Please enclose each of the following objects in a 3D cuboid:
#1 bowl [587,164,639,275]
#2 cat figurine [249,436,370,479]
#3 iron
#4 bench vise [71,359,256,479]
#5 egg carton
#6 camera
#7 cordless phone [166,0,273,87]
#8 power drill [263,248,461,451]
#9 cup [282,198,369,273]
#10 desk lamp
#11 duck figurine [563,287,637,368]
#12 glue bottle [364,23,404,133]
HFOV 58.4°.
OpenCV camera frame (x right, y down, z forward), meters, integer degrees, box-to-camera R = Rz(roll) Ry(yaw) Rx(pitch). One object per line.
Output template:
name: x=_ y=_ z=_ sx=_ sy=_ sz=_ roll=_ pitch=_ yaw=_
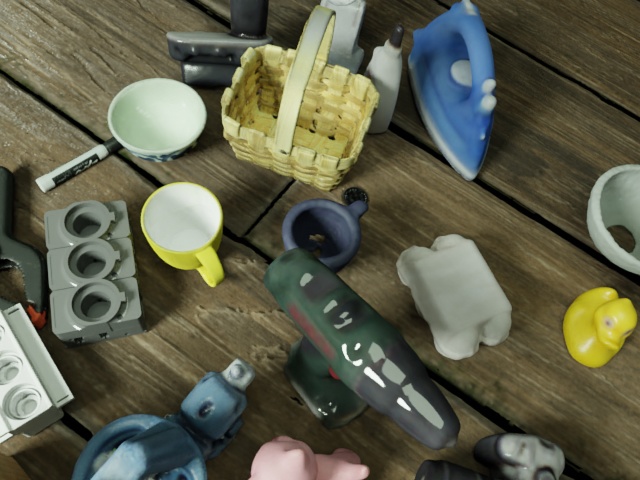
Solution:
bowl: x=0.434 y=-0.016 z=0.785 sx=0.167 sy=0.075 sz=0.167 roll=4 pitch=63 yaw=-7
cat figurine: x=-0.014 y=0.229 z=0.563 sx=0.128 sy=0.118 sz=0.067 roll=5 pitch=63 yaw=-7
iron: x=0.212 y=-0.230 z=0.819 sx=0.119 sy=0.141 sz=0.258 roll=-3 pitch=64 yaw=-11
bench vise: x=-0.145 y=0.180 z=0.509 sx=0.121 sy=0.220 sz=0.207 roll=22 pitch=62 yaw=2
egg carton: x=0.164 y=0.067 z=0.701 sx=0.107 sy=0.069 sz=0.150 roll=-20 pitch=68 yaw=-18
camera: x=0.171 y=0.260 z=0.587 sx=0.137 sy=0.101 sz=0.143 roll=20 pitch=62 yaw=1
cordless phone: x=-0.134 y=-0.298 z=0.772 sx=0.148 sy=0.185 sz=0.094 roll=-4 pitch=64 yaw=-11
power drill: x=0.027 y=0.122 z=0.573 sx=0.076 sy=0.208 sz=0.229 roll=-35 pitch=73 yaw=-23
cup: x=0.006 y=0.002 z=0.694 sx=0.118 sy=0.095 sz=0.091 roll=-36 pitch=74 yaw=-23
desk lamp: x=0.036 y=-0.334 z=0.801 sx=0.118 sy=0.213 sz=0.203 roll=20 pitch=62 yaw=2
duck figurine: x=0.355 y=0.099 z=0.708 sx=0.077 sy=0.086 sz=0.105 roll=25 pitch=62 yaw=4
glue bottle: x=0.086 y=-0.225 z=0.777 sx=0.037 sy=0.173 sz=0.078 roll=-6 pitch=64 yaw=-12
